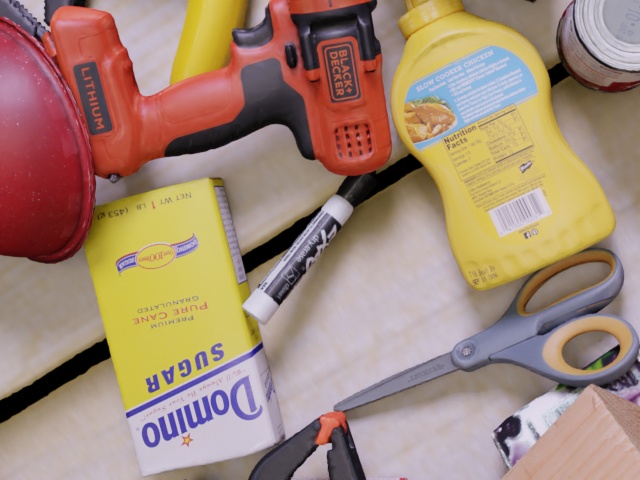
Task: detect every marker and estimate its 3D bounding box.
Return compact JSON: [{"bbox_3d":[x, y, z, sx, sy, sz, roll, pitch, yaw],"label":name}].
[{"bbox_3d":[-0.004,0.001,0.668,0.020,0.020,0.121,37,80,5],"label":"marker"}]

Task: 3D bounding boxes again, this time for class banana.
[{"bbox_3d":[-0.073,-0.176,0.679,0.070,0.037,0.198,-5,89,38],"label":"banana"}]

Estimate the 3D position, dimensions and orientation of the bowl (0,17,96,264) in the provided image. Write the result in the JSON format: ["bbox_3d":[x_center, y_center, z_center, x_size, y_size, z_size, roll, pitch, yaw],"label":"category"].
[{"bbox_3d":[-0.208,-0.053,0.650,0.162,0.055,0.162,21,122,37],"label":"bowl"}]

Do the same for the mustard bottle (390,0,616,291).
[{"bbox_3d":[0.096,-0.073,0.645,0.096,0.058,0.191,-25,89,15],"label":"mustard bottle"}]

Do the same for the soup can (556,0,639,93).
[{"bbox_3d":[0.173,-0.123,0.609,0.068,0.102,0.068,0,92,8],"label":"soup can"}]

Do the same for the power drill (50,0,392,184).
[{"bbox_3d":[-0.058,-0.116,0.630,0.188,0.057,0.184,-9,107,6],"label":"power drill"}]

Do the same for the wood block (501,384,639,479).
[{"bbox_3d":[0.131,0.193,0.600,0.090,0.091,0.206,26,113,-31],"label":"wood block"}]

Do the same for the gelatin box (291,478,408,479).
[{"bbox_3d":[0.014,0.191,0.684,0.089,0.030,0.073,-4,91,9],"label":"gelatin box"}]

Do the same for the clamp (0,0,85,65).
[{"bbox_3d":[-0.217,-0.211,0.696,0.164,0.036,0.210,-15,90,10],"label":"clamp"}]

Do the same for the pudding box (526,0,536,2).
[{"bbox_3d":[0.082,-0.180,0.626,0.113,0.090,0.039,17,94,7],"label":"pudding box"}]

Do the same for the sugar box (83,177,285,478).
[{"bbox_3d":[-0.089,0.055,0.685,0.093,0.048,0.176,-14,89,7],"label":"sugar box"}]

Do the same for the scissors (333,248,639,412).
[{"bbox_3d":[0.106,0.080,0.650,0.202,0.016,0.096,-36,48,7],"label":"scissors"}]

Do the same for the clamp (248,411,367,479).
[{"bbox_3d":[-0.025,0.187,0.655,0.120,0.039,0.171,8,89,4],"label":"clamp"}]
